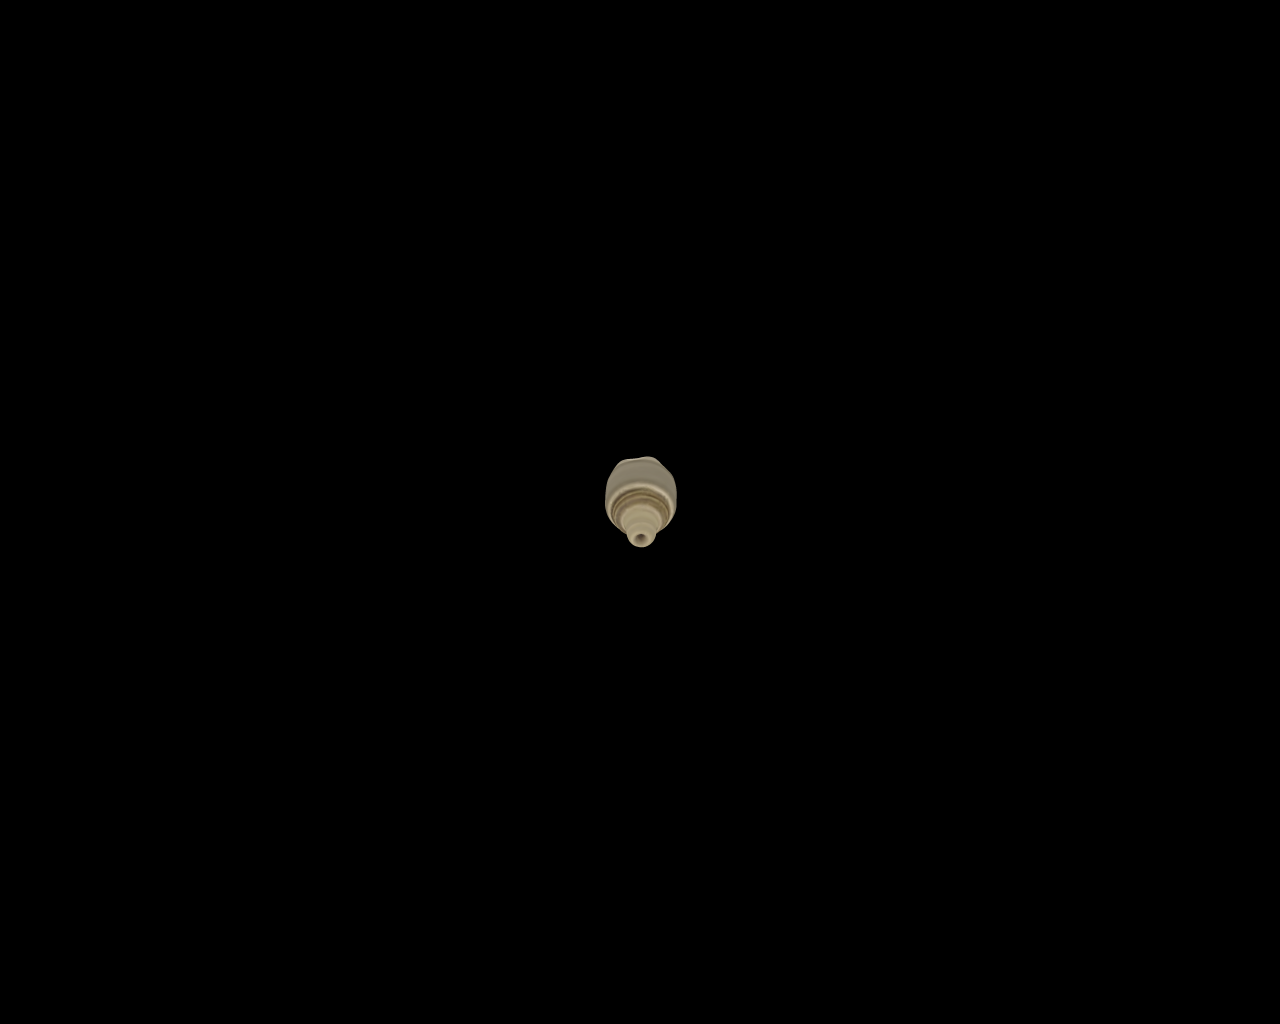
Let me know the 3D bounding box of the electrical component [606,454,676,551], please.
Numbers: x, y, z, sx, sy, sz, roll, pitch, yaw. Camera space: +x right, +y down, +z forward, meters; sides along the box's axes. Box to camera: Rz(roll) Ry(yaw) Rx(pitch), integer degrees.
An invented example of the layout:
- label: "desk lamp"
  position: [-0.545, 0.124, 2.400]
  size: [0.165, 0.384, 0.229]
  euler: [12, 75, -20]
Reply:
- label: "electrical component"
  position: [0.001, -0.003, 0.650]
  size: [0.043, 0.043, 0.062]
  euler: [0, 39, 0]
